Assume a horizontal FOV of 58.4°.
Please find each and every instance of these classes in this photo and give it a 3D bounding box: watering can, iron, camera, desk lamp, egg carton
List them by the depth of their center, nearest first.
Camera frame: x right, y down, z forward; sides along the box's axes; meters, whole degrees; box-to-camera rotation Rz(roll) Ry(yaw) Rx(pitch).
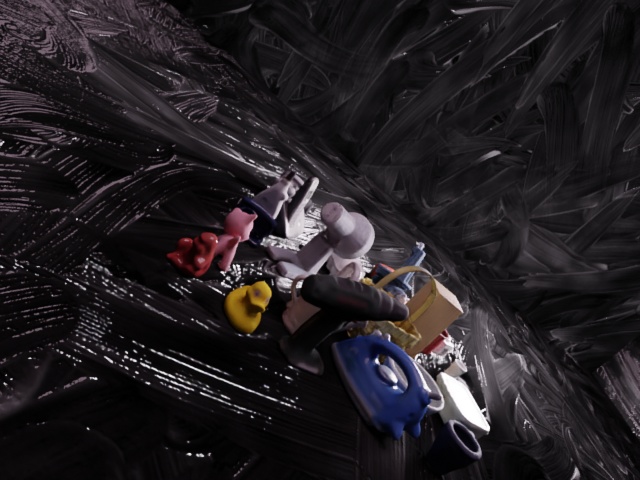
[{"bbox_3d":[0.130,0.270,1.162,0.119,0.141,0.257,21,27,-52],"label":"iron"},{"bbox_3d":[0.025,0.126,1.186,0.173,0.194,0.100,31,20,-34],"label":"watering can"},{"bbox_3d":[0.013,0.005,1.421,0.204,0.213,0.117,19,29,-54],"label":"desk lamp"},{"bbox_3d":[0.067,0.072,1.632,0.107,0.069,0.150,34,19,-28],"label":"egg carton"},{"bbox_3d":[-0.084,-0.135,1.743,0.137,0.100,0.143,42,17,-2],"label":"camera"}]

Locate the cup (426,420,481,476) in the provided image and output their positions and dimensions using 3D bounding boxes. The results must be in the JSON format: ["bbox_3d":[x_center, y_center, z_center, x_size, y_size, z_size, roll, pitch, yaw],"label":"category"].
[{"bbox_3d":[0.268,0.429,1.168,0.091,0.095,0.118,50,18,24],"label":"cup"}]

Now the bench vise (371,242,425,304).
[{"bbox_3d":[0.241,0.116,1.657,0.122,0.219,0.207,31,20,-34],"label":"bench vise"}]

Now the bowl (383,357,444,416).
[{"bbox_3d":[0.190,0.330,1.269,0.168,0.074,0.167,39,17,-14],"label":"bowl"}]

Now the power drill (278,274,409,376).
[{"bbox_3d":[0.032,0.159,1.094,0.230,0.208,0.075,31,20,-35],"label":"power drill"}]

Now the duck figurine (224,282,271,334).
[{"bbox_3d":[-0.126,0.112,1.063,0.078,0.086,0.104,34,19,-27],"label":"duck figurine"}]

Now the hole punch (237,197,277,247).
[{"bbox_3d":[-0.158,-0.054,1.390,0.109,0.091,0.101,41,17,-6],"label":"hole punch"}]

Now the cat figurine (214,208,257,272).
[{"bbox_3d":[-0.179,-0.013,1.194,0.067,0.117,0.127,38,17,-16],"label":"cat figurine"}]

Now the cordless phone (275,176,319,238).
[{"bbox_3d":[-0.051,-0.095,1.572,0.094,0.185,0.148,45,17,7],"label":"cordless phone"}]

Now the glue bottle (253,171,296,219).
[{"bbox_3d":[-0.119,-0.111,1.477,0.078,0.173,0.037,44,16,4],"label":"glue bottle"}]

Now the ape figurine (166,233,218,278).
[{"bbox_3d":[-0.224,0.022,1.051,0.076,0.092,0.077,30,21,-36],"label":"ape figurine"}]
